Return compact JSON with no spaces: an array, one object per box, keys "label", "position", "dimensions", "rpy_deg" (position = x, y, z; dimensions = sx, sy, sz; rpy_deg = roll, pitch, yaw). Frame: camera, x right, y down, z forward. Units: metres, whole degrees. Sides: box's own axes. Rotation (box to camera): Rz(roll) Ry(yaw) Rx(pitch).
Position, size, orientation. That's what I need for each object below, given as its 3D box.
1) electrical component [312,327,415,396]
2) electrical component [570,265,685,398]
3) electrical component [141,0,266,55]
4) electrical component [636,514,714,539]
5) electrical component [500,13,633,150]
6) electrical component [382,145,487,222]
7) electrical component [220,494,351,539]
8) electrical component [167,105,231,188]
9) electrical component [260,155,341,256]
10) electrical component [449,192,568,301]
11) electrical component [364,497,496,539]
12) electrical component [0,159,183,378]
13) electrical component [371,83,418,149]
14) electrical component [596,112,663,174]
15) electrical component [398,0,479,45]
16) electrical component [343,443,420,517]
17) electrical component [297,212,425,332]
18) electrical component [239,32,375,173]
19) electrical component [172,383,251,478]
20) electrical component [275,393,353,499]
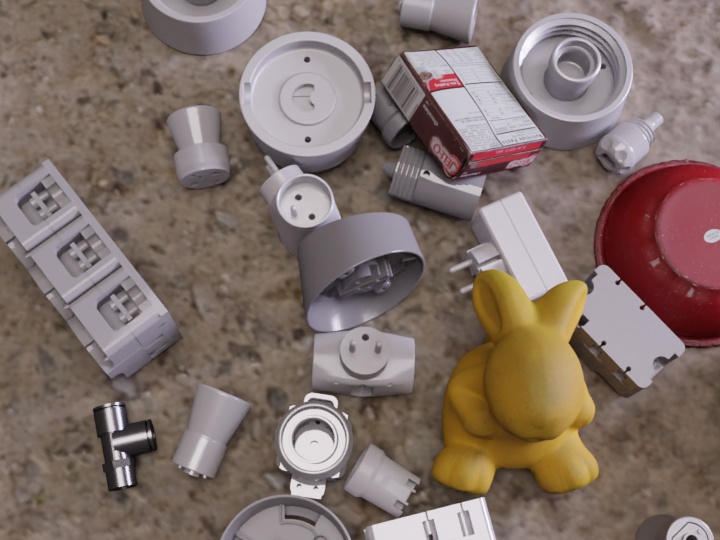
[{"label":"electrical component","position":[0.003,0.066,0.812],"dimensions":[0.077,0.079,0.043],"rpy_deg":[3,70,-1]},{"label":"electrical component","position":[0.197,0.049,0.836],"dimensions":[0.050,0.055,0.089],"rpy_deg":[-40,79,-12]},{"label":"electrical component","position":[-0.134,-0.243,0.905],"dimensions":[0.108,0.060,0.108],"rpy_deg":[1,74,-2]},{"label":"electrical component","position":[0.233,0.200,0.789],"dimensions":[0.044,0.065,0.044],"rpy_deg":[1,74,-2]},{"label":"electrical component","position":[0.173,-0.161,0.893],"dimensions":[0.108,0.060,0.108],"rpy_deg":[1,74,-2]},{"label":"electrical component","position":[0.058,-0.072,0.872],"dimensions":[0.081,0.043,0.043],"rpy_deg":[18,74,3]},{"label":"electrical component","position":[-0.053,0.214,0.775],"dimensions":[0.099,0.064,0.099],"rpy_deg":[1,74,-2]},{"label":"electrical component","position":[-0.130,-0.099,0.873],"dimensions":[0.045,0.045,0.055],"rpy_deg":[-11,75,-5]},{"label":"electrical component","position":[-0.053,-0.055,0.846],"dimensions":[0.043,0.077,0.079],"rpy_deg":[-33,77,-11]},{"label":"electrical component","position":[0.109,-0.006,0.853],"dimensions":[0.076,0.047,0.083],"rpy_deg":[-23,76,-8]},{"label":"electrical component","position":[0.053,0.206,0.789],"dimensions":[0.089,0.050,0.055],"rpy_deg":[-13,74,-5]},{"label":"electrical component","position":[-0.209,0.004,0.817],"dimensions":[0.062,0.089,0.150],"rpy_deg":[-38,79,-12]},{"label":"electrical component","position":[0.027,-0.130,0.890],"dimensions":[0.040,0.040,0.046],"rpy_deg":[-34,72,-11]},{"label":"electrical component","position":[0.227,-0.109,0.893],"dimensions":[0.061,0.035,0.035],"rpy_deg":[-40,79,-14]},{"label":"electrical component","position":[0.066,-0.220,0.917],"dimensions":[0.065,0.044,0.044],"rpy_deg":[12,74,6]},{"label":"electrical component","position":[0.017,0.159,0.807],"dimensions":[0.046,0.040,0.040],"rpy_deg":[32,75,1]},{"label":"electrical component","position":[0.000,0.000,0.823],"dimensions":[0.099,0.099,0.064],"rpy_deg":[-13,69,-5]},{"label":"electrical component","position":[-0.043,-0.131,0.876],"dimensions":[0.108,0.060,0.108],"rpy_deg":[0,74,-2]},{"label":"electrical component","position":[-0.115,0.124,0.812],"dimensions":[0.044,0.044,0.065],"rpy_deg":[21,79,4]},{"label":"electrical component","position":[-0.034,0.129,0.804],"dimensions":[0.058,0.057,0.078],"rpy_deg":[9,74,1]}]
